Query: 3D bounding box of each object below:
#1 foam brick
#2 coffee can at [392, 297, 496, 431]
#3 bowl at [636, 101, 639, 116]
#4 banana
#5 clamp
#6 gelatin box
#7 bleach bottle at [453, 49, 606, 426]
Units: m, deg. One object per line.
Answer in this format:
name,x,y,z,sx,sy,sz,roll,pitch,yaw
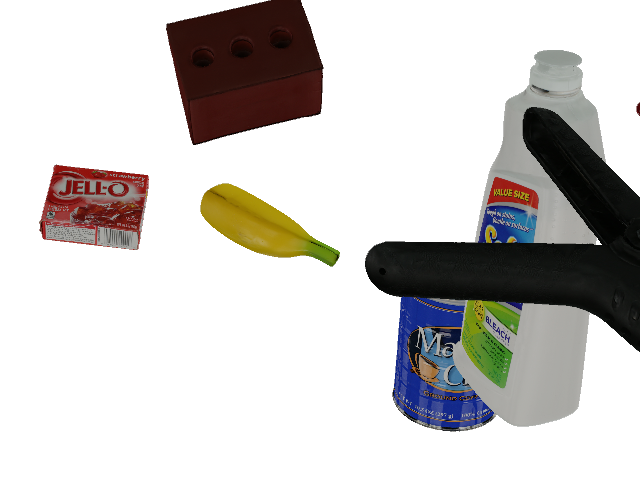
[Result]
foam brick,-0.042,-0.096,0.599,0.078,0.053,0.051,-15,-21,-6
coffee can,0.122,0.089,0.987,0.103,0.140,0.103,2,27,-1
bowl,0.370,-0.095,0.970,0.162,0.055,0.162,-4,23,1
banana,-0.057,-0.015,0.809,0.069,0.037,0.198,37,-4,-28
clamp,0.137,0.014,0.487,0.210,0.036,0.164,32,49,32
gelatin box,-0.206,-0.032,0.978,0.089,0.073,0.030,7,-43,-6
bleach bottle,0.139,-0.004,0.703,0.068,0.251,0.103,-11,32,-18
